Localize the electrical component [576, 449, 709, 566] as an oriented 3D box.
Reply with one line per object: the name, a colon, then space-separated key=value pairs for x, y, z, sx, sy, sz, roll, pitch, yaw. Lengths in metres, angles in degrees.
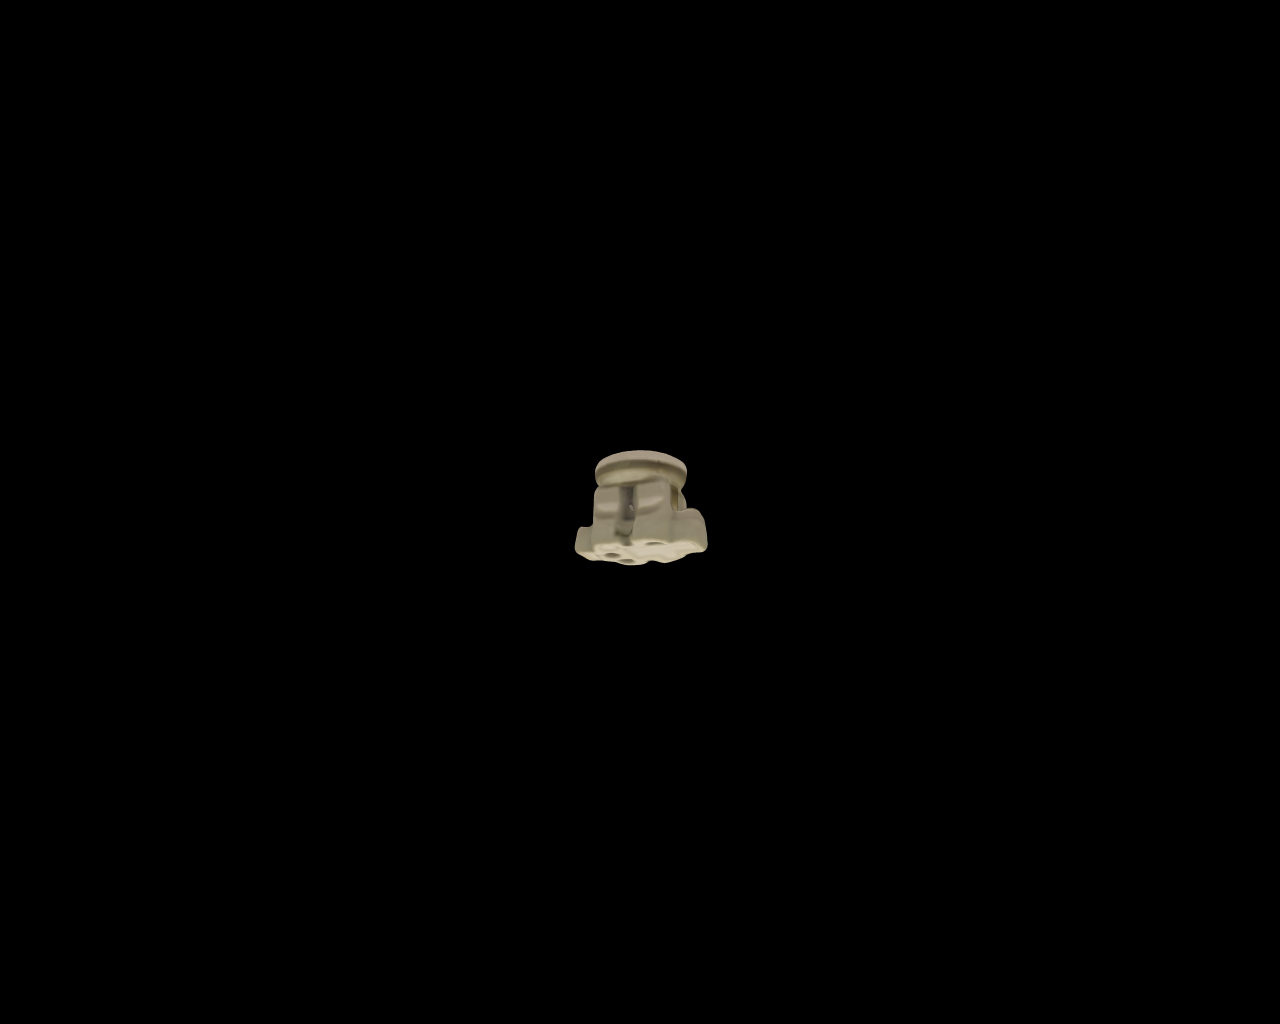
electrical component: x=0.001 y=-0.003 z=0.650 sx=0.078 sy=0.057 sz=0.058 roll=-7 pitch=-19 yaw=20
